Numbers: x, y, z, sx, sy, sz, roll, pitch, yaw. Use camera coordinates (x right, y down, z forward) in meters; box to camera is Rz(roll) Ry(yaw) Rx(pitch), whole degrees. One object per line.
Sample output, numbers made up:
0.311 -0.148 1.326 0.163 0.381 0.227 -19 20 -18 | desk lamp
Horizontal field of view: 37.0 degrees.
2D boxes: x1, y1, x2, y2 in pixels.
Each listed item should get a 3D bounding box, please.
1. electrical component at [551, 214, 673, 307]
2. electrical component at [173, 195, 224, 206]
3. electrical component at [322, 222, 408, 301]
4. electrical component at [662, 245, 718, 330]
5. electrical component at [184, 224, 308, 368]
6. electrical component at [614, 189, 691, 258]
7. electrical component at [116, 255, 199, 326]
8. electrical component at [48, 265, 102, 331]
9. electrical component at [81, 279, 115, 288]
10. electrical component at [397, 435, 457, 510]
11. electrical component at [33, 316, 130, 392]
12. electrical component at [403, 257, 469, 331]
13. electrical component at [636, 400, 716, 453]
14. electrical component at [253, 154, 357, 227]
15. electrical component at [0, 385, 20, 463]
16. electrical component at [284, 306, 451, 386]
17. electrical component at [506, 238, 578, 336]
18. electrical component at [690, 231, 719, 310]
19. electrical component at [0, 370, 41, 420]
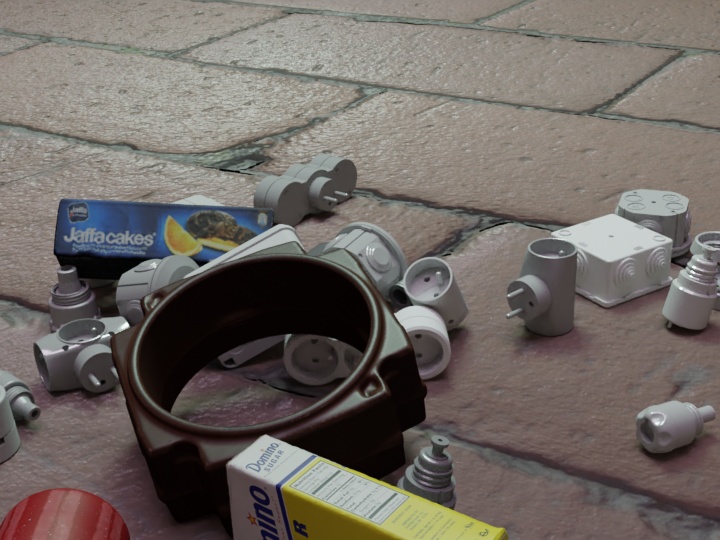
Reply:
0.242 -0.012 1.040 0.100 0.048 0.100 -17 29 -28 | electrical component
-0.155 -0.033 1.108 0.061 0.061 0.096 -23 32 -36 | electrical component
0.000 0.000 1.004 0.080 0.080 0.051 14 36 31 | electrical component
0.296 0.016 0.950 0.040 0.078 0.040 11 21 -4 | electrical component
-0.090 0.021 0.936 0.113 0.078 0.057 -29 31 -4 | electrical component
0.300 -0.047 1.104 0.080 0.051 0.080 -2 26 1 | electrical component
-0.175 0.028 0.961 0.051 0.080 0.080 -5 22 27 | electrical component
-0.266 0.027 0.992 0.048 0.062 0.048 -2 26 1 | electrical component
-0.258 -0.021 1.073 0.079 0.077 0.043 18 32 36 | electrical component
0.044 0.145 0.705 0.040 0.078 0.040 11 21 -4 | electrical component
-0.225 0.077 0.904 0.077 0.044 0.079 -17 30 -28 | electrical component
0.069 0.027 0.948 0.043 0.081 0.043 -9 58 15 | electrical component
0.237 0.113 0.796 0.061 0.035 0.035 -12 27 -24 | electrical component
-0.048 -0.089 1.224 0.074 0.052 0.138 18 32 36 | electrical component
-0.293 0.118 0.822 0.055 0.047 0.055 -2 26 1 | electrical component
0.005 0.056 0.917 0.138 0.052 0.073 -3 25 -1 | electrical component
0.156 0.020 0.947 0.079 0.077 0.043 -22 32 -35 | electrical component
0.332 -0.003 1.004 0.048 0.055 0.066 0 26 6 | electrical component
-0.279 0.104 0.864 0.061 0.035 0.035 20 34 35 | electrical component
